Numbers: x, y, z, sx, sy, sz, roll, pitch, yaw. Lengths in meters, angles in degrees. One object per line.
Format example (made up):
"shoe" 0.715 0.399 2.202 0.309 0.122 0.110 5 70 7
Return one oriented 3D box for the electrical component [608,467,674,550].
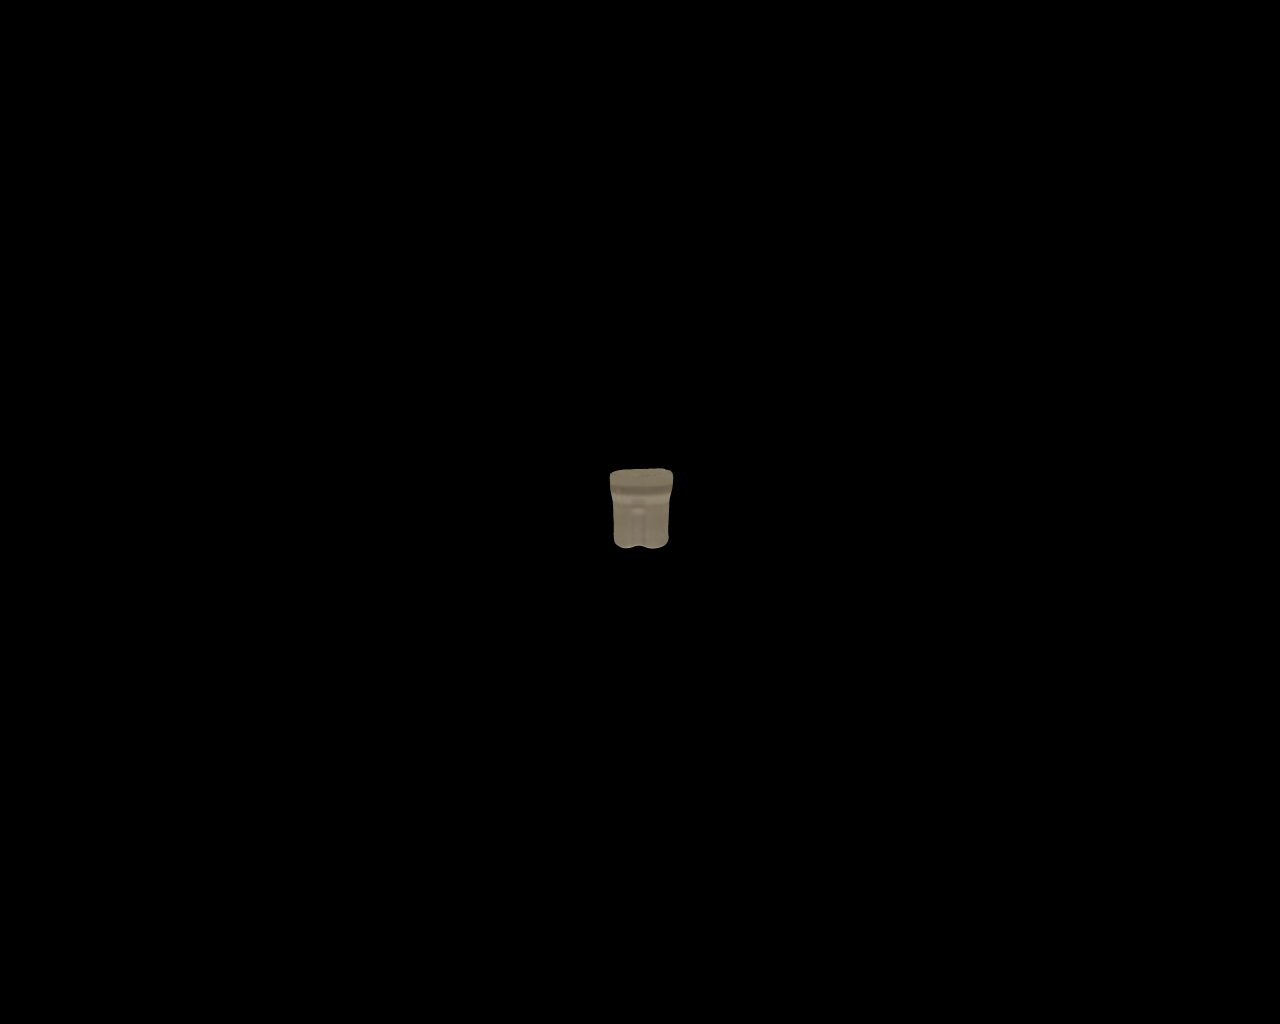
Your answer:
"electrical component" 0.001 -0.003 0.650 0.040 0.046 0.040 0 8 0
